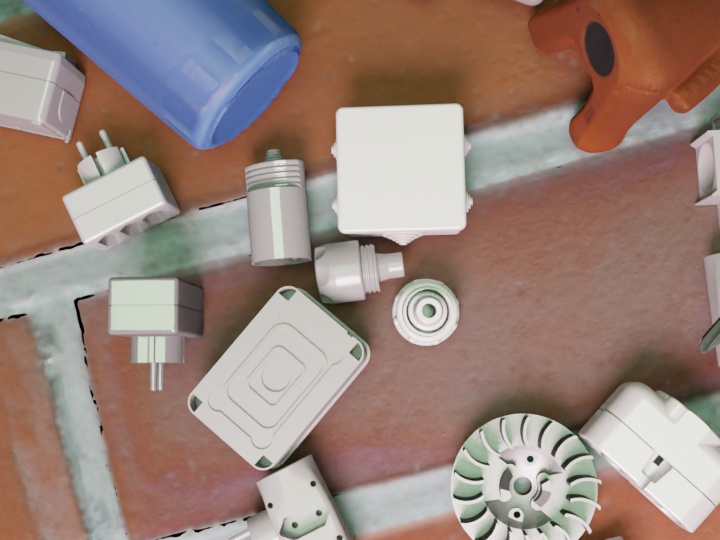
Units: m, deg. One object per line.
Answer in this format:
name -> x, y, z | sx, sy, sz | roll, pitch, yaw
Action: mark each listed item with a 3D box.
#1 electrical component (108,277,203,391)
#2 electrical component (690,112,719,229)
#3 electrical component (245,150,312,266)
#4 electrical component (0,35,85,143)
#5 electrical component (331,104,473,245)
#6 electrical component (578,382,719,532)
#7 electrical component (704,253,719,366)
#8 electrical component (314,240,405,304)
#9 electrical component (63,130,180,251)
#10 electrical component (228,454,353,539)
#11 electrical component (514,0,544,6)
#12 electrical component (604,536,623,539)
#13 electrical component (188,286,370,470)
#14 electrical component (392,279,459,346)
electrical component -> -0.140, 0.046, 0.745 | 0.047, 0.083, 0.075 | -1, 84, 4
electrical component -> 0.270, -0.072, 0.751 | 0.064, 0.042, 0.081 | -3, 85, 2
electrical component -> -0.059, -0.046, 0.769 | 0.043, 0.043, 0.081 | -5, 84, 3
electrical component -> -0.257, -0.137, 0.782 | 0.096, 0.061, 0.061 | 13, 85, 5
electrical component -> 0.029, -0.068, 0.763 | 0.100, 0.048, 0.099 | -1, 84, 4
electrical component -> 0.205, 0.122, 0.730 | 0.095, 0.053, 0.059 | 42, 88, 7
electrical component -> 0.282, 0.024, 0.740 | 0.079, 0.043, 0.077 | -6, 84, 3
electrical component -> 0.000, 0.000, 0.761 | 0.062, 0.043, 0.043 | -7, 84, 2
electrical component -> -0.179, -0.064, 0.777 | 0.066, 0.047, 0.076 | -27, 83, 1
electrical component -> -0.052, 0.180, 0.746 | 0.079, 0.043, 0.077 | -27, 83, 0
electrical component -> 0.120, -0.236, 0.749 | 0.059, 0.095, 0.053 | 21, 54, 6
electrical component -> 0.161, 0.206, 0.732 | 0.046, 0.040, 0.040 | -14, 84, 8
electrical component -> -0.055, 0.075, 0.750 | 0.078, 0.057, 0.113 | 40, 88, 6
electrical component -> 0.047, 0.029, 0.745 | 0.048, 0.062, 0.048 | 0, 87, 1
